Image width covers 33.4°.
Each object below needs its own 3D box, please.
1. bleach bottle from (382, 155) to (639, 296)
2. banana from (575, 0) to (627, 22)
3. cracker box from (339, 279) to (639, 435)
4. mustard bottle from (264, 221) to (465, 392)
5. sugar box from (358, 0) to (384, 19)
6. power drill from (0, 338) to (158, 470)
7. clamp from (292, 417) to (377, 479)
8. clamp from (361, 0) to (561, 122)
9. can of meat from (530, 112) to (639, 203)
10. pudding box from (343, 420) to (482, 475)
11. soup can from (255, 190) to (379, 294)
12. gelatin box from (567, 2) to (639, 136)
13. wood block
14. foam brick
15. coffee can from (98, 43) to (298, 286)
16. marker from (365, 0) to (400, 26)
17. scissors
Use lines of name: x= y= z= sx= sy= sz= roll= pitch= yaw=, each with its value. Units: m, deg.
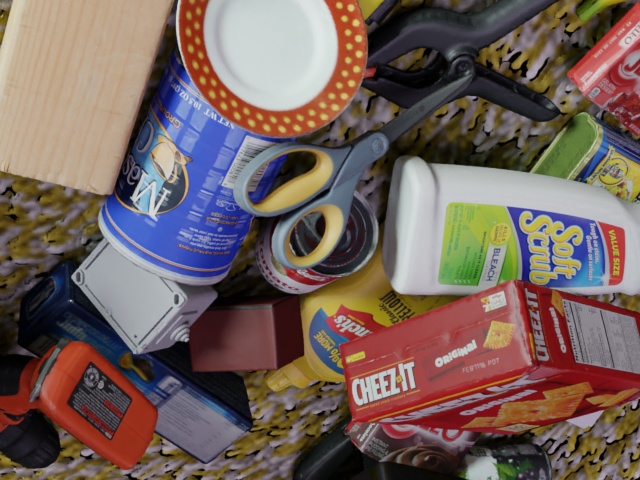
bleach bottle: x=0.177 y=-0.008 z=0.799 sx=0.250 sy=0.068 sz=0.103 roll=1 pitch=114 yaw=-12
banana: x=0.291 y=-0.191 z=0.790 sx=0.197 sy=0.037 sz=0.070 roll=2 pitch=151 yaw=-11
cracker box: x=0.147 y=0.101 z=0.838 sx=0.164 sy=0.072 sz=0.213 roll=-25 pitch=154 yaw=36
mustard bottle: x=0.031 y=0.062 z=0.873 sx=0.192 sy=0.058 sz=0.096 roll=-38 pitch=121 yaw=12
sugar box: x=0.012 y=-0.198 z=0.712 sx=0.093 sy=0.048 sz=0.176 roll=37 pitch=109 yaw=-29
power drill: x=-0.215 y=0.127 z=0.802 sx=0.188 sy=0.057 sz=0.184 roll=-2 pitch=142 yaw=35
clamp: x=0.021 y=0.255 z=1.004 sx=0.164 sy=0.036 sz=0.210 roll=13 pitch=115 yaw=-21
clamp: x=0.106 y=-0.142 z=0.773 sx=0.171 sy=0.039 sz=0.120 roll=-1 pitch=120 yaw=-13
can of meat: x=0.219 y=-0.042 z=0.853 sx=0.083 sy=0.057 sz=0.102 roll=24 pitch=114 yaw=-23
pudding box: x=0.088 y=0.162 z=0.942 sx=0.113 sy=0.039 sz=0.090 roll=35 pitch=91 yaw=-37
soup can: x=-0.005 y=0.001 z=0.790 sx=0.068 sy=0.102 sz=0.068 roll=3 pitch=79 yaw=-16
gelatin box: x=0.240 y=-0.126 z=0.804 sx=0.089 sy=0.030 sz=0.073 roll=24 pitch=119 yaw=-43
wood block: x=-0.149 y=-0.145 z=0.681 sx=0.090 sy=0.090 sz=0.206 roll=14 pitch=118 yaw=-20
foam brick: x=-0.058 y=0.072 z=0.836 sx=0.078 sy=0.052 sz=0.051 roll=-4 pitch=95 yaw=24
coffee can: x=-0.082 y=-0.054 z=0.746 sx=0.102 sy=0.103 sz=0.140 roll=19 pitch=115 yaw=-23
marker: x=0.073 y=-0.196 z=0.743 sx=0.020 sy=0.020 sz=0.121 roll=36 pitch=108 yaw=-29
scissors: x=0.033 y=-0.045 z=0.734 sx=0.201 sy=0.016 sz=0.096 roll=-20 pitch=113 yaw=-27
